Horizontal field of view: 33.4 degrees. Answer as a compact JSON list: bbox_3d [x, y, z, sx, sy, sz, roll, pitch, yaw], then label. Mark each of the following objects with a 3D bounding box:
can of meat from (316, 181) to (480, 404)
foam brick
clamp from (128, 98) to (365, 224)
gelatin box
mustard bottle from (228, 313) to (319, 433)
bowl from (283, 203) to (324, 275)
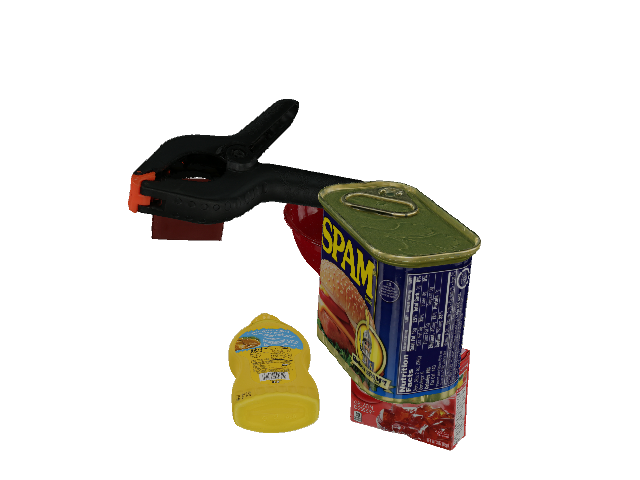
[{"bbox_3d":[0.036,0.025,0.553,0.057,0.084,0.102,-6,24,-20],"label":"can of meat"},{"bbox_3d":[-0.144,-0.034,1.161,0.078,0.051,0.053,2,27,-8],"label":"foam brick"},{"bbox_3d":[-0.060,-0.057,0.768,0.171,0.039,0.120,-6,40,-25],"label":"clamp"},{"bbox_3d":[0.066,0.110,0.802,0.089,0.073,0.030,12,23,29],"label":"gelatin box"},{"bbox_3d":[-0.059,0.143,1.240,0.096,0.058,0.191,-4,30,-6],"label":"mustard bottle"},{"bbox_3d":[0.042,0.005,1.022,0.162,0.055,0.162,6,24,-3],"label":"bowl"}]
